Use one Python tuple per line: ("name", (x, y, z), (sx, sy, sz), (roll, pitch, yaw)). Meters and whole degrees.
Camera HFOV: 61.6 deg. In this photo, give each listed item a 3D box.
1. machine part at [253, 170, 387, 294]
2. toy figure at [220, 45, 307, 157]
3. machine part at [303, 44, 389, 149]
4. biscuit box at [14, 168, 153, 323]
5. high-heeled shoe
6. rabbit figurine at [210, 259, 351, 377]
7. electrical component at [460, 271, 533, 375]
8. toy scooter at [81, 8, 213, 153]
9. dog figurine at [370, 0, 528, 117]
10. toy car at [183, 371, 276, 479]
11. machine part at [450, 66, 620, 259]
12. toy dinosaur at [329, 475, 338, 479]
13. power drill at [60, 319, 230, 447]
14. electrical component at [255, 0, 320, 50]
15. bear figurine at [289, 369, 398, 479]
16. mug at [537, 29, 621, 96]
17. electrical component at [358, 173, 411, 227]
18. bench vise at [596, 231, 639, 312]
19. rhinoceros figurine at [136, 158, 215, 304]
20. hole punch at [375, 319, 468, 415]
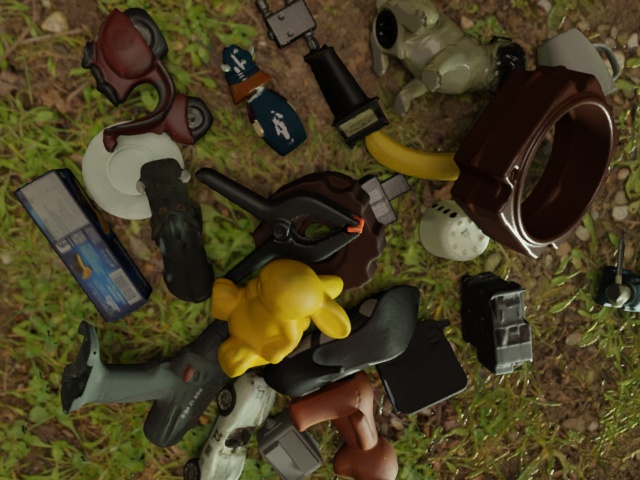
("machine part", (-0.001, -0.002, 0.716), (0.180, 0.056, 0.179), (4, 110, 12))
("toy figure", (-0.079, -0.183, 0.705), (0.058, 0.064, 0.154), (-31, 100, 34))
("machine part", (0.030, -0.196, 0.718), (0.084, 0.039, 0.138), (-29, 103, 34))
("biscuit box", (-0.299, 0.007, 0.695), (0.059, 0.063, 0.202), (-31, 103, -4))
("high-heeled shoe", (0.035, 0.138, 0.760), (0.249, 0.145, 0.086), (-29, 99, -44))
("rabbit figurine", (-0.043, 0.084, 0.639), (0.162, 0.173, 0.122), (4, 56, -18))
("electrical component", (0.252, 0.122, 0.778), (0.058, 0.115, 0.134), (-8, 98, -6))
("toy scooter", (-0.232, -0.184, 0.668), (0.135, 0.075, 0.183), (-34, 105, -12))
("dog figurine", (0.178, -0.266, 0.728), (0.190, 0.121, 0.172), (-21, 97, -25))
("toy car", (-0.126, 0.277, 0.753), (0.073, 0.056, 0.201), (20, 96, -52))
("machine part", (0.272, -0.092, 0.665), (0.201, 0.087, 0.200), (-54, 133, 0))
("toy dinosaur", (-0.184, 0.439, 0.711), (0.472, 0.199, 0.105), (-18, 101, -6))
("power drill", (-0.214, 0.160, 0.704), (0.207, 0.086, 0.232), (16, 104, -42))
("electrical component", (-0.041, -0.286, 0.714), (0.063, 0.021, 0.094), (-33, 103, -3))
("bear figurine", (0.036, 0.280, 0.769), (0.132, 0.120, 0.195), (-13, 106, -4))
("mug", (0.366, -0.245, 0.760), (0.109, 0.081, 0.107), (-28, 93, 0))
("electrical component", (0.076, -0.053, 0.757), (0.119, 0.048, 0.074), (-25, 103, -3))
("bench vise", (0.539, 0.092, 0.769), (0.223, 0.241, 0.128), (20, 92, -28))
("rhinoceros figurine", (-0.185, -0.010, 0.685), (0.073, 0.112, 0.190), (-11, 110, -7))
("hole punch", (0.142, 0.188, 0.794), (0.142, 0.092, 0.116), (-23, 70, -3))
